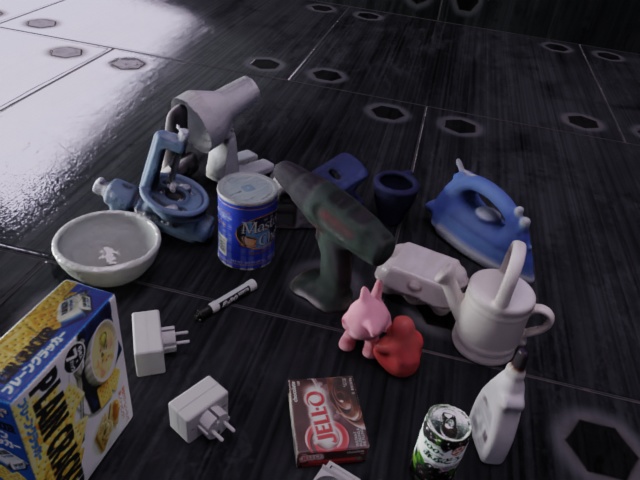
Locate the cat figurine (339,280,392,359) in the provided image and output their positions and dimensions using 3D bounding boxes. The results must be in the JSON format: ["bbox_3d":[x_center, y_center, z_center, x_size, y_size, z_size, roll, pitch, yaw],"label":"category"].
[{"bbox_3d":[0.072,0.111,0.853,0.067,0.118,0.128,16,37,13],"label":"cat figurine"}]

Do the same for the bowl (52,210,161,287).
[{"bbox_3d":[-0.343,0.025,0.936,0.167,0.075,0.167,5,36,-3],"label":"bowl"}]

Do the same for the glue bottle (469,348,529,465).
[{"bbox_3d":[0.228,0.199,0.712,0.037,0.173,0.078,4,36,-4],"label":"glue bottle"}]

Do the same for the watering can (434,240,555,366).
[{"bbox_3d":[0.259,0.086,0.855,0.173,0.194,0.101,5,36,-3],"label":"watering can"}]

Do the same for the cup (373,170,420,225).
[{"bbox_3d":[0.153,-0.086,1.157,0.091,0.095,0.118,22,38,20],"label":"cup"}]

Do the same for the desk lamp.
[{"bbox_3d":[-0.197,-0.224,1.185,0.117,0.213,0.204,32,43,31],"label":"desk lamp"}]

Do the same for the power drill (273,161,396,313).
[{"bbox_3d":[0.008,0.003,0.913,0.228,0.208,0.076,29,41,27],"label":"power drill"}]

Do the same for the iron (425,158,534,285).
[{"bbox_3d":[0.324,-0.043,1.088,0.119,0.141,0.257,-18,43,-30],"label":"iron"}]

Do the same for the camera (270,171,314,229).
[{"bbox_3d":[-0.050,-0.098,1.135,0.143,0.101,0.136,2,36,-8],"label":"camera"}]

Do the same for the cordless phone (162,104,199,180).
[{"bbox_3d":[-0.299,-0.161,1.106,0.094,0.185,0.148,14,36,10],"label":"cordless phone"}]

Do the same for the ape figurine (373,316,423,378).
[{"bbox_3d":[0.118,0.147,0.833,0.078,0.092,0.076,0,36,-9],"label":"ape figurine"}]

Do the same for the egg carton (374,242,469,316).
[{"bbox_3d":[0.172,0.065,0.976,0.150,0.069,0.107,20,38,18],"label":"egg carton"}]

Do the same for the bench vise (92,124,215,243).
[{"bbox_3d":[-0.288,-0.092,0.983,0.208,0.220,0.121,-3,37,-13],"label":"bench vise"}]

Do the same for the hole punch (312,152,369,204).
[{"bbox_3d":[0.037,-0.121,1.190,0.101,0.091,0.108,-14,41,-27],"label":"hole punch"}]
